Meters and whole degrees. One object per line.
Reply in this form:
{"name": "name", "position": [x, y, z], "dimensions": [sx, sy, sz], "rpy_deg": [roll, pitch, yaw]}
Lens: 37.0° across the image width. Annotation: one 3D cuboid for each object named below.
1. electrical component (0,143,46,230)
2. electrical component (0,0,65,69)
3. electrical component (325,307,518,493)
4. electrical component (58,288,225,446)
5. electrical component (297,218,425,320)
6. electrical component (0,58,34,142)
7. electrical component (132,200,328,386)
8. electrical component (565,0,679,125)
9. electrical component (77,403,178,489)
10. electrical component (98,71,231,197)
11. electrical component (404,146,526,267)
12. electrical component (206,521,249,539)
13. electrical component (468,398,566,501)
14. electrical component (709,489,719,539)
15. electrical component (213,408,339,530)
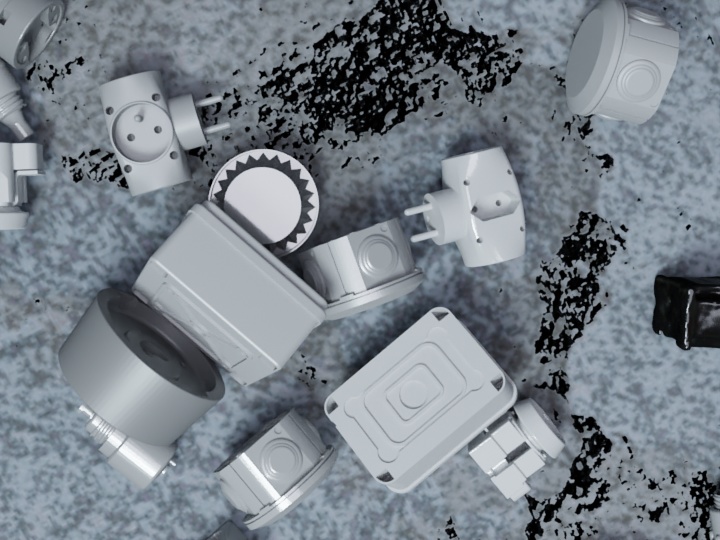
{"name": "electrical component", "position": [-0.254, -0.055, 0.725], "dimensions": [0.078, 0.058, 0.057], "rpy_deg": [-2, 93, -2]}
{"name": "electrical component", "position": [-0.233, -0.170, 0.716], "dimensions": [0.047, 0.055, 0.055], "rpy_deg": [35, 93, -2]}
{"name": "electrical component", "position": [0.043, 0.091, 0.742], "dimensions": [0.113, 0.057, 0.078], "rpy_deg": [-40, 67, 2]}
{"name": "electrical component", "position": [-0.151, 0.070, 0.721], "dimensions": [0.108, 0.108, 0.060], "rpy_deg": [41, 98, -6]}
{"name": "electrical component", "position": [0.000, 0.000, 0.733], "dimensions": [0.080, 0.080, 0.051], "rpy_deg": [-20, 91, -1]}
{"name": "electrical component", "position": [-0.244, -0.115, 0.731], "dimensions": [0.035, 0.035, 0.061], "rpy_deg": [-35, 99, 1]}
{"name": "electrical component", "position": [-0.089, 0.019, 0.711], "dimensions": [0.109, 0.109, 0.056], "rpy_deg": [41, 69, -6]}
{"name": "electrical component", "position": [0.175, -0.140, 0.728], "dimensions": [0.051, 0.080, 0.080], "rpy_deg": [13, 95, -10]}
{"name": "electrical component", "position": [-0.165, 0.119, 0.756], "dimensions": [0.078, 0.040, 0.040], "rpy_deg": [40, 93, -6]}
{"name": "electrical component", "position": [-0.129, -0.098, 0.733], "dimensions": [0.079, 0.044, 0.077], "rpy_deg": [-16, 96, -2]}
{"name": "electrical component", "position": [0.069, -0.040, 0.745], "dimensions": [0.079, 0.043, 0.077], "rpy_deg": [-15, 97, -16]}
{"name": "electrical component", "position": [-0.100, 0.239, 0.768], "dimensions": [0.083, 0.047, 0.075], "rpy_deg": [-41, 97, 2]}
{"name": "electrical component", "position": [0.112, 0.124, 0.769], "dimensions": [0.055, 0.048, 0.066], "rpy_deg": [-39, 96, 9]}
{"name": "electrical component", "position": [0.276, 0.173, 0.783], "dimensions": [0.048, 0.048, 0.062], "rpy_deg": [-9, 89, -2]}
{"name": "electrical component", "position": [-0.058, 0.137, 0.744], "dimensions": [0.080, 0.080, 0.051], "rpy_deg": [-40, 91, 1]}
